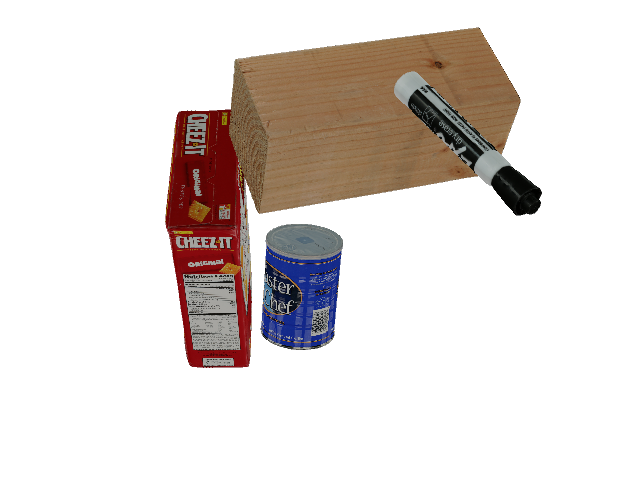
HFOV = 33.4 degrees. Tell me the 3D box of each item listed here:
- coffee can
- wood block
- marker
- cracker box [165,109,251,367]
[{"bbox_3d":[-0.026,0.061,1.435,0.103,0.140,0.103,4,24,-2],"label":"coffee can"},{"bbox_3d":[0.040,-0.098,0.851,0.205,0.091,0.090,-10,-35,-16],"label":"wood block"},{"bbox_3d":[0.082,-0.055,0.601,0.020,0.020,0.121,0,39,-42],"label":"marker"},{"bbox_3d":[-0.109,0.001,1.072,0.072,0.164,0.214,-2,-43,-1],"label":"cracker box"}]
